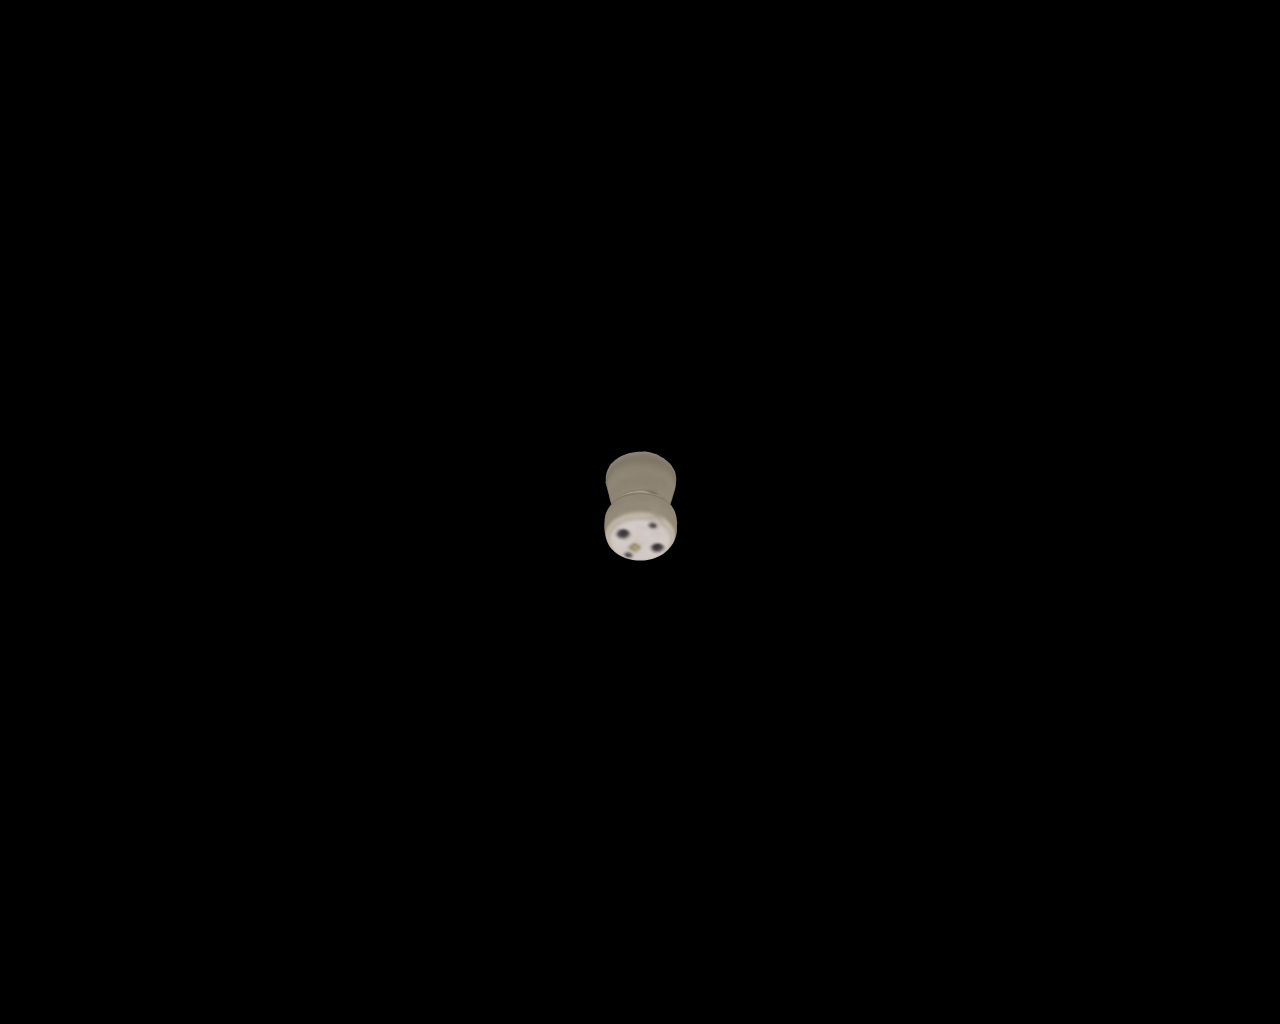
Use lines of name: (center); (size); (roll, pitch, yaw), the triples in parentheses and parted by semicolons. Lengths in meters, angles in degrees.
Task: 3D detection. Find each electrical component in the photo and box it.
electrical component: (0.001, -0.003, 0.650); (0.045, 0.055, 0.044); (0, -44, 0)
